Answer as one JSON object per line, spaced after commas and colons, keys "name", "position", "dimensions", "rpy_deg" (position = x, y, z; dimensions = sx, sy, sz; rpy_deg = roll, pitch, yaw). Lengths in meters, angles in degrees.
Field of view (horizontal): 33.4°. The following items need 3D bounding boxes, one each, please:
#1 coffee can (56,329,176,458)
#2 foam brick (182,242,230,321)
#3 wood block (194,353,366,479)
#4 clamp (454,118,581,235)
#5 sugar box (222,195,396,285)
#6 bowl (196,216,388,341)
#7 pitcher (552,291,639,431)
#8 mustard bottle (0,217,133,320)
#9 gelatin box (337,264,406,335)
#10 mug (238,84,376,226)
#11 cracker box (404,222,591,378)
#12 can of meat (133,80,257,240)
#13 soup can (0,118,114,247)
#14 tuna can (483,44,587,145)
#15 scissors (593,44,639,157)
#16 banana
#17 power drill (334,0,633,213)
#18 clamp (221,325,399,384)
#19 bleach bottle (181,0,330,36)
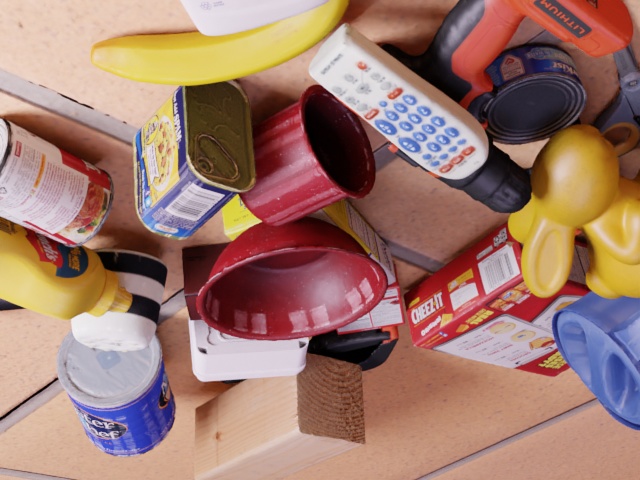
{"name": "coffee can", "position": [-0.207, 0.151, 1.100], "dimensions": [0.102, 0.103, 0.140], "rpy_deg": [-6, 148, -4]}
{"name": "foam brick", "position": [-0.087, 0.037, 0.996], "dimensions": [0.078, 0.053, 0.051], "rpy_deg": [-6, 148, -2]}
{"name": "wood block", "position": [-0.049, 0.203, 1.176], "dimensions": [0.090, 0.091, 0.207], "rpy_deg": [17, 147, -33]}
{"name": "clamp", "position": [0.202, -0.054, 0.937], "dimensions": [0.120, 0.039, 0.171], "rpy_deg": [-26, 147, 32]}
{"name": "sugar box", "position": [-0.007, 0.001, 0.966], "dimensions": [0.093, 0.048, 0.176], "rpy_deg": [-20, 150, 17]}
{"name": "bowl", "position": [-0.026, 0.026, 0.900], "dimensions": [0.162, 0.055, 0.162], "rpy_deg": [-6, 150, -4]}
{"name": "pitcher", "position": [0.350, 0.055, 0.990], "dimensions": [0.242, 0.149, 0.145], "rpy_deg": [-34, 116, -14]}
{"name": "mustard bottle", "position": [-0.237, 0.018, 0.862], "dimensions": [0.191, 0.096, 0.058], "rpy_deg": [27, 105, -31]}
{"name": "gelatin box", "position": [0.047, 0.061, 1.089], "dimensions": [0.073, 0.030, 0.089], "rpy_deg": [-10, 149, 4]}
{"name": "mug", "position": [-0.010, -0.062, 0.833], "dimensions": [0.082, 0.093, 0.117], "rpy_deg": [-24, 173, 31]}
{"name": "cracker box", "position": [0.220, 0.065, 1.101], "dimensions": [0.213, 0.072, 0.164], "rpy_deg": [15, 142, -34]}
{"name": "can of meat", "position": [-0.096, -0.061, 0.789], "dimensions": [0.057, 0.102, 0.084], "rpy_deg": [16, 142, -34]}
{"name": "soup can", "position": [-0.219, -0.043, 0.818], "dimensions": [0.069, 0.068, 0.102], "rpy_deg": [-28, 143, 28]}
{"name": "tuna can", "position": [0.162, -0.113, 0.835], "dimensions": [0.086, 0.034, 0.086], "rpy_deg": [-6, 148, -4]}
{"name": "scissors", "position": [0.237, -0.118, 0.863], "dimensions": [0.096, 0.016, 0.201], "rpy_deg": [-30, 143, 30]}
{"name": "banana", "position": [-0.058, -0.142, 0.734], "dimensions": [0.198, 0.037, 0.069], "rpy_deg": [-20, 128, 14]}
{"name": "power drill", "position": [0.127, -0.113, 0.760], "dimensions": [0.184, 0.057, 0.188], "rpy_deg": [33, 129, -19]}
{"name": "clamp", "position": [0.014, 0.137, 1.196], "dimensions": [0.210, 0.036, 0.164], "rpy_deg": [-26, 145, 32]}
{"name": "bleach bottle", "position": [-0.070, -0.222, 0.576], "dimensions": [0.102, 0.068, 0.250], "rpy_deg": [-16, 146, 9]}
